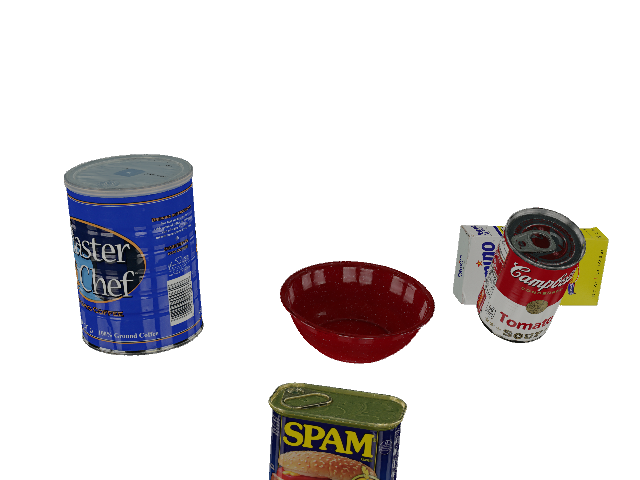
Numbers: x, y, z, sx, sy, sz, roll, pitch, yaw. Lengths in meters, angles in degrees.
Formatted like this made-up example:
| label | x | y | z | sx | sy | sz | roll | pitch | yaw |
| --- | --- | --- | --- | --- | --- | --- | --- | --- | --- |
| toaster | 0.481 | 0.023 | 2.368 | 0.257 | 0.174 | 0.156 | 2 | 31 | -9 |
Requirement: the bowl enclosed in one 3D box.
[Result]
| label | x | y | z | sx | sy | sz | roll | pitch | yaw |
| --- | --- | --- | --- | --- | --- | --- | --- | --- | --- |
| bowl | 0.037 | 0.082 | 1.121 | 0.162 | 0.055 | 0.162 | 3 | 26 | -2 |

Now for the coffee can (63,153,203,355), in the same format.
| label | x | y | z | sx | sy | sz | roll | pitch | yaw |
| --- | --- | --- | --- | --- | --- | --- | --- | --- | --- |
| coffee can | -0.151 | 0.009 | 0.877 | 0.103 | 0.140 | 0.103 | -2 | 20 | 0 |

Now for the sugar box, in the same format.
| label | x | y | z | sx | sy | sz | roll | pitch | yaw |
| --- | --- | --- | --- | --- | --- | --- | --- | --- | --- |
| sugar box | 0.255 | 0.031 | 1.305 | 0.176 | 0.093 | 0.048 | -1 | 21 | -10 |

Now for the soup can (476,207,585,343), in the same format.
| label | x | y | z | sx | sy | sz | roll | pitch | yaw |
| --- | --- | --- | --- | --- | --- | --- | --- | --- | --- |
| soup can | 0.177 | 0.031 | 0.911 | 0.068 | 0.068 | 0.102 | 0 | -43 | -11 |

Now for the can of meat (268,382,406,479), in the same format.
| label | x | y | z | sx | sy | sz | roll | pitch | yaw |
| --- | --- | --- | --- | --- | --- | --- | --- | --- | --- |
| can of meat | 0.010 | 0.161 | 0.811 | 0.102 | 0.084 | 0.057 | 7 | 15 | 11 |
